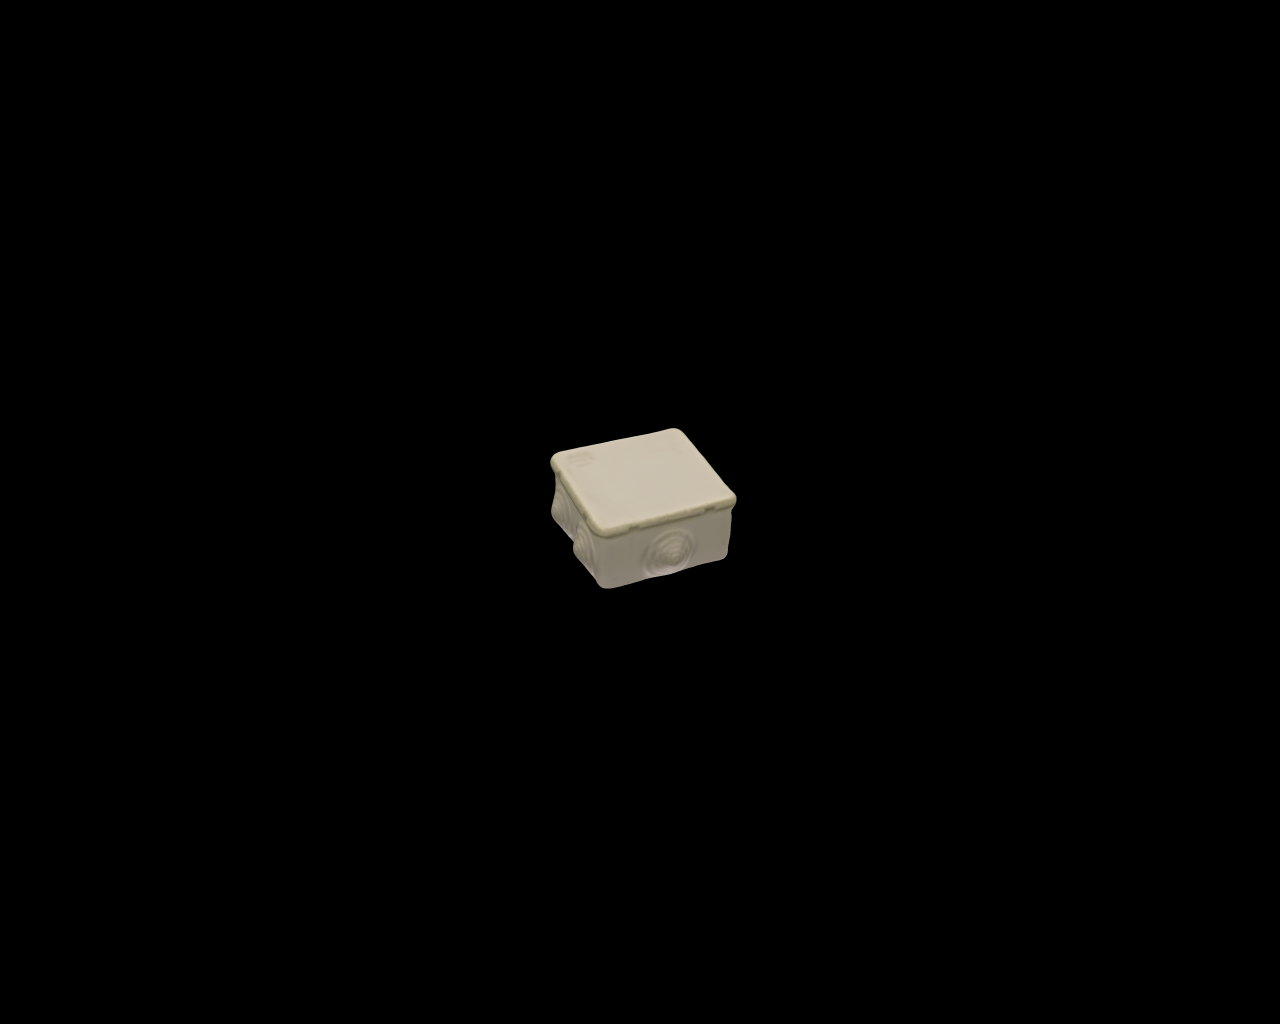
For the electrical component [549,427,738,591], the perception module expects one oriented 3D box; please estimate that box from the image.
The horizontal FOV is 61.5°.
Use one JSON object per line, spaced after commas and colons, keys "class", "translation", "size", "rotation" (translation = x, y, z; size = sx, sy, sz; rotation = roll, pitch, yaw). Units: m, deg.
{"class": "electrical component", "translation": [0.001, -0.003, 0.650], "size": [0.100, 0.048, 0.100], "rotation": [-13, 38, -18]}
